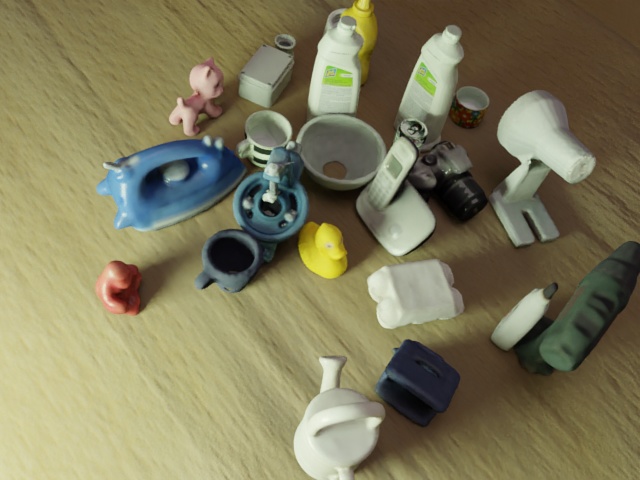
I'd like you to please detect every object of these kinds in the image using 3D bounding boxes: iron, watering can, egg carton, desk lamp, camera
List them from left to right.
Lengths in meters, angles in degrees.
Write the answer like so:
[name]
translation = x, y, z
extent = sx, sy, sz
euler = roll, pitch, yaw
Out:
[iron]
translation = -0.235, -0.119, 0.952
extent = 0.259, 0.141, 0.118
euler = -25, 65, -23
[watering can]
translation = 0.023, 0.238, 0.745
extent = 0.101, 0.194, 0.172
euler = -21, 64, -22
[egg carton]
translation = 0.156, 0.088, 0.939
extent = 0.150, 0.069, 0.107
euler = -8, 60, -15
[camera]
translation = 0.236, -0.104, 1.055
extent = 0.143, 0.101, 0.136
euler = -24, 65, -23
[desk lamp]
translation = 0.396, -0.130, 1.035
extent = 0.118, 0.213, 0.203
euler = -11, 61, -17

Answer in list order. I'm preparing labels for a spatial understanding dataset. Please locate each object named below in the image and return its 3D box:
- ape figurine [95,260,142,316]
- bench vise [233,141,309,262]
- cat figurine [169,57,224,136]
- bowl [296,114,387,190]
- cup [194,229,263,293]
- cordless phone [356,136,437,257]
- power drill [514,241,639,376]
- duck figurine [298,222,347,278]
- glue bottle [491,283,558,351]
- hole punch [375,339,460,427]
[ape figurine]
translation = -0.299, 0.064, 0.855
extent = 0.076, 0.092, 0.078
euler = 29, 58, 8
[bench vise]
translation = -0.077, -0.096, 0.921
extent = 0.121, 0.220, 0.207
euler = 2, 58, -9
[cat figurine]
translation = -0.224, -0.277, 1.068
extent = 0.067, 0.118, 0.128
euler = 32, 58, 10
[bowl]
translation = 0.035, -0.150, 1.062
extent = 0.167, 0.075, 0.167
euler = 5, 58, -8
[cup]
translation = -0.146, 0.051, 0.890
extent = 0.091, 0.095, 0.118
euler = 40, 60, 15
[cordless phone]
translation = 0.142, -0.073, 0.968
extent = 0.094, 0.185, 0.147
euler = -28, 67, -25
[power drill]
translation = 0.391, 0.120, 0.880
extent = 0.075, 0.208, 0.230
euler = 38, 59, 14
[duck figurine]
translation = 0.009, 0.003, 0.954
extent = 0.078, 0.086, 0.104
euler = -28, 67, -24
[glue bottle]
translation = 0.327, 0.110, 0.895
extent = 0.037, 0.173, 0.078
euler = 36, 59, 13
[hole punch]
translation = 0.148, 0.203, 0.853
extent = 0.108, 0.091, 0.101
euler = 34, 58, 11
